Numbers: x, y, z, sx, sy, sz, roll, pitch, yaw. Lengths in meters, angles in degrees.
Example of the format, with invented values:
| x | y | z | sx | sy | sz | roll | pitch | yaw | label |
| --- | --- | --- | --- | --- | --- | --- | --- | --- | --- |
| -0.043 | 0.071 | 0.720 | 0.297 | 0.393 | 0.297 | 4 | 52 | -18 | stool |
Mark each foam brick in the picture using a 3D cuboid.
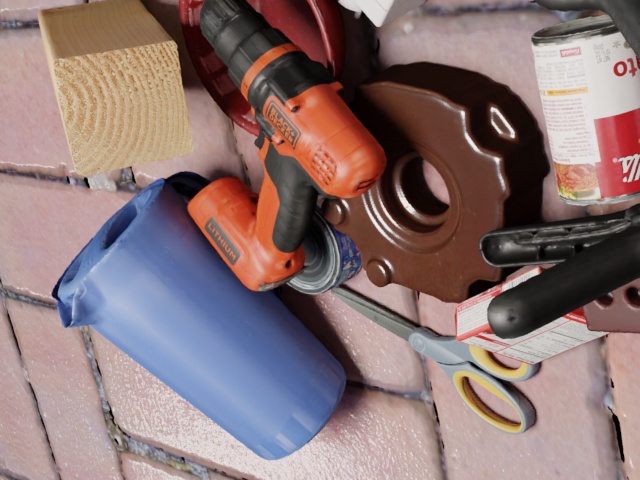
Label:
| x | y | z | sx | sy | sz | roll | pitch | yaw | label |
| --- | --- | --- | --- | --- | --- | --- | --- | --- | --- |
| 0.209 | 0.026 | 0.669 | 0.078 | 0.051 | 0.053 | -3 | 110 | 46 | foam brick |

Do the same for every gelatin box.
| x | y | z | sx | sy | sz | roll | pitch | yaw | label |
| --- | --- | --- | --- | --- | --- | --- | --- | --- | --- |
| 0.147 | 0.053 | 0.732 | 0.089 | 0.073 | 0.030 | -34 | 45 | 50 | gelatin box |

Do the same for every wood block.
| x | y | z | sx | sy | sz | roll | pitch | yaw | label |
| --- | --- | --- | --- | --- | --- | --- | --- | --- | --- |
| -0.170 | -0.131 | 0.862 | 0.206 | 0.090 | 0.090 | -129 | 29 | -63 | wood block |

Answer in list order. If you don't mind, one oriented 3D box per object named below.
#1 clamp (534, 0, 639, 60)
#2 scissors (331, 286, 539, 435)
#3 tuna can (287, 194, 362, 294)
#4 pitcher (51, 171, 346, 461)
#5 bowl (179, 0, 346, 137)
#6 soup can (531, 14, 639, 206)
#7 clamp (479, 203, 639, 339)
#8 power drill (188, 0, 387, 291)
| x | y | z | sx | sy | sz | roll | pitch | yaw | label |
| --- | --- | --- | --- | --- | --- | --- | --- | --- | --- |
| 0.175 | -0.161 | 0.589 | 0.172 | 0.120 | 0.039 | 44 | 174 | 39 | clamp |
| 0.093 | 0.071 | 0.839 | 0.202 | 0.016 | 0.096 | 41 | 134 | 21 | scissors |
| -0.006 | 0.001 | 0.884 | 0.086 | 0.033 | 0.086 | 20 | 122 | 35 | tuna can |
| -0.090 | 0.066 | 0.905 | 0.242 | 0.149 | 0.145 | 44 | -174 | -16 | pitcher |
| -0.033 | -0.157 | 0.802 | 0.162 | 0.055 | 0.162 | 28 | 134 | 32 | bowl |
| 0.168 | -0.079 | 0.639 | 0.069 | 0.068 | 0.102 | 2 | 112 | 45 | soup can |
| 0.185 | 0.001 | 0.602 | 0.210 | 0.164 | 0.036 | -15 | 103 | 17 | clamp |
| -0.044 | -0.064 | 0.786 | 0.184 | 0.057 | 0.188 | 52 | 145 | 20 | power drill |
